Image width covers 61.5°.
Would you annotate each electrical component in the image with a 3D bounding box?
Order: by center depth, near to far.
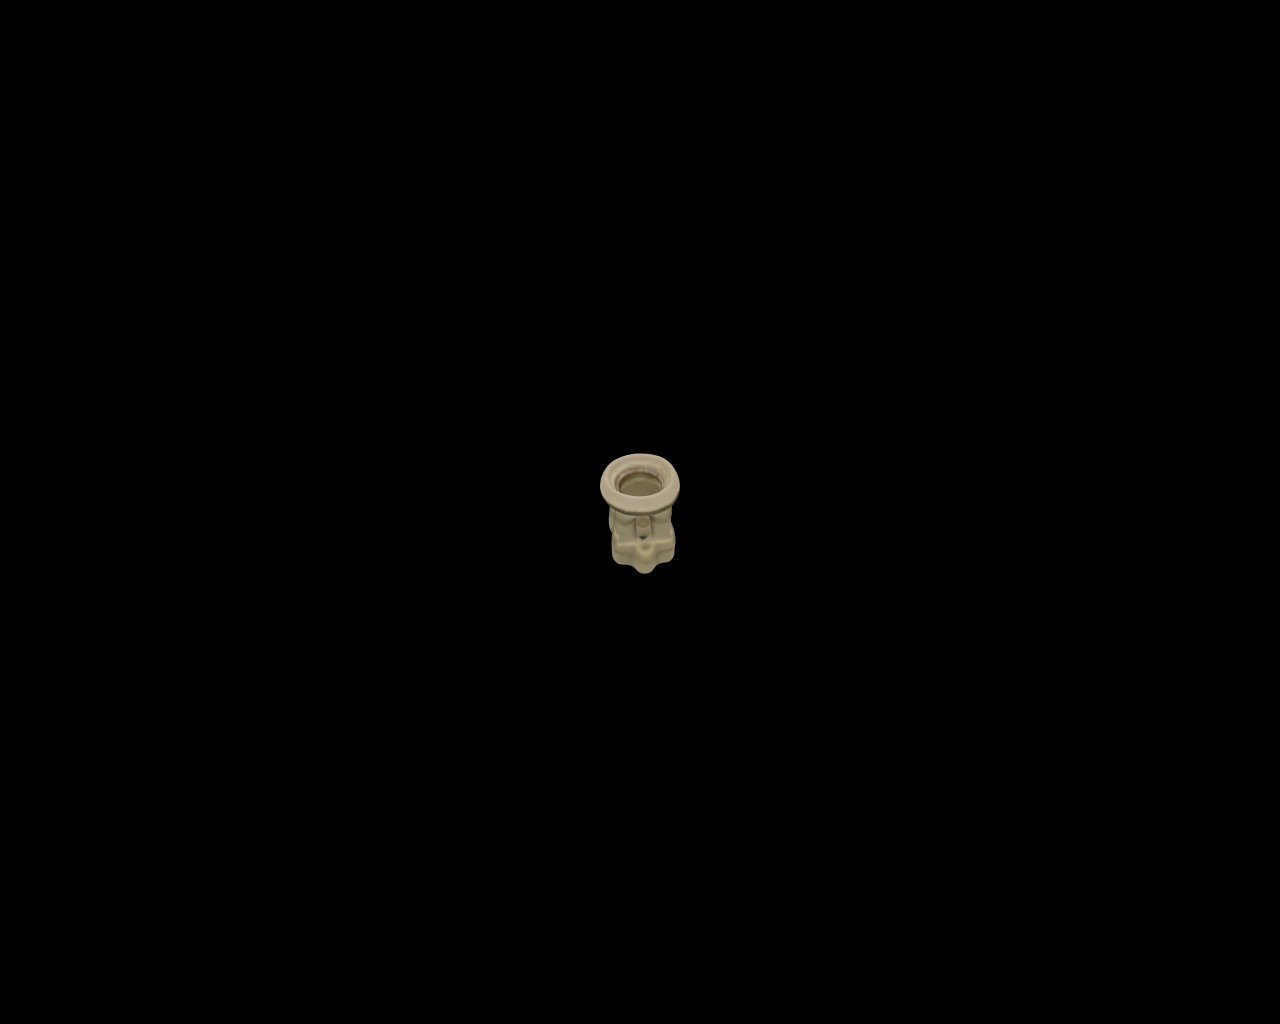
[{"bbox_3d":[0.001,-0.003,0.650,0.048,0.055,0.066,-4,44,-4],"label":"electrical component"}]
